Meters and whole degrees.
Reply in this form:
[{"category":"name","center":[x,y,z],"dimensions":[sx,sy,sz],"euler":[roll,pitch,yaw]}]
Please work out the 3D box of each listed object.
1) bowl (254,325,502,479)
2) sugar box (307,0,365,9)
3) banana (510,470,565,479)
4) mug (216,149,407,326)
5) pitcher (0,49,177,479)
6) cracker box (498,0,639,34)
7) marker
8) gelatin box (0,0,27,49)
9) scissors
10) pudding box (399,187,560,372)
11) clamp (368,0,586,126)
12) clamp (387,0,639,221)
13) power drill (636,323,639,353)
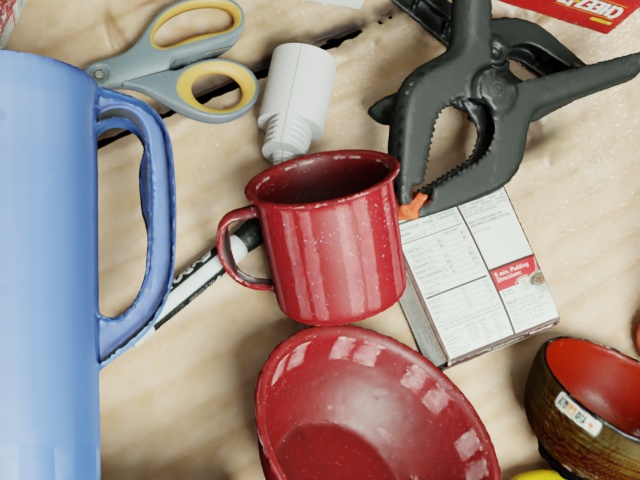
[{"category":"bowl","center":[0.024,0.129,0.618],"dimensions":[0.162,0.055,0.162],"euler":[21,40,-19]},{"category":"sugar box","center":[0.008,-0.209,0.665],"dimensions":[0.093,0.176,0.048],"euler":[7,75,-14]},{"category":"banana","center":[0.185,0.203,0.671],"dimensions":[0.198,0.037,0.069],"euler":[38,80,-1]},{"category":"mug","center":[-0.004,0.001,0.643],"dimensions":[0.117,0.093,0.081],"euler":[-9,112,3]},{"category":"pitcher","center":[-0.169,0.027,0.579],"dimensions":[0.144,0.149,0.243],"euler":[9,72,-54]},{"category":"cracker box","center":[0.161,-0.276,0.782],"dimensions":[0.164,0.072,0.213],"euler":[13,71,-12]},{"category":"marker","center":[-0.074,0.022,0.662],"dimensions":[0.121,0.020,0.020],"euler":[-40,87,-21]},{"category":"gelatin box","center":[-0.227,-0.147,0.664],"dimensions":[0.073,0.030,0.089],"euler":[20,70,-8]},{"category":"scissors","center":[-0.125,-0.091,0.683],"dimensions":[0.201,0.016,0.096],"euler":[-33,85,-21]},{"category":"pudding box","center":[0.094,0.020,0.697],"dimensions":[0.090,0.039,0.113],"euler":[-19,77,-18]},{"category":"clamp","center":[0.108,-0.115,0.738],"dimensions":[0.171,0.039,0.120],"euler":[17,73,-10]},{"category":"clamp","center":[0.101,-0.104,0.685],"dimensions":[0.164,0.036,0.210],"euler":[45,74,-11]},{"category":"power drill","center":[0.323,0.028,0.688],"dimensions":[0.187,0.185,0.057],"euler":[-12,78,-27]}]
